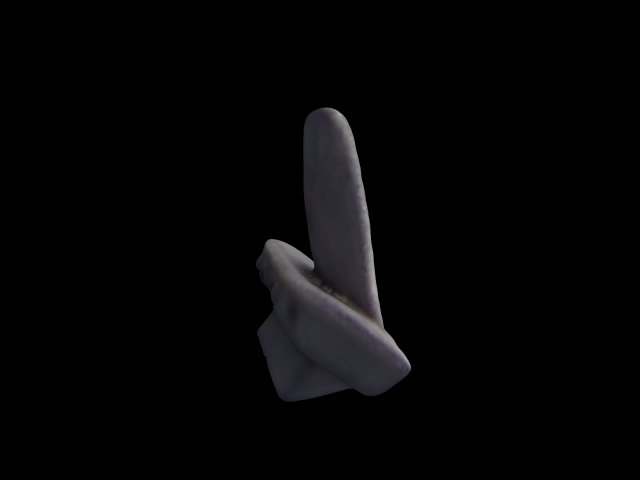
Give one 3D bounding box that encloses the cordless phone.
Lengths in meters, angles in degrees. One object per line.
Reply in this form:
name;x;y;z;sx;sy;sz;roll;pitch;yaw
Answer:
cordless phone;0.004;0.001;0.400;0.094;0.185;0.147;-5;15;-18
